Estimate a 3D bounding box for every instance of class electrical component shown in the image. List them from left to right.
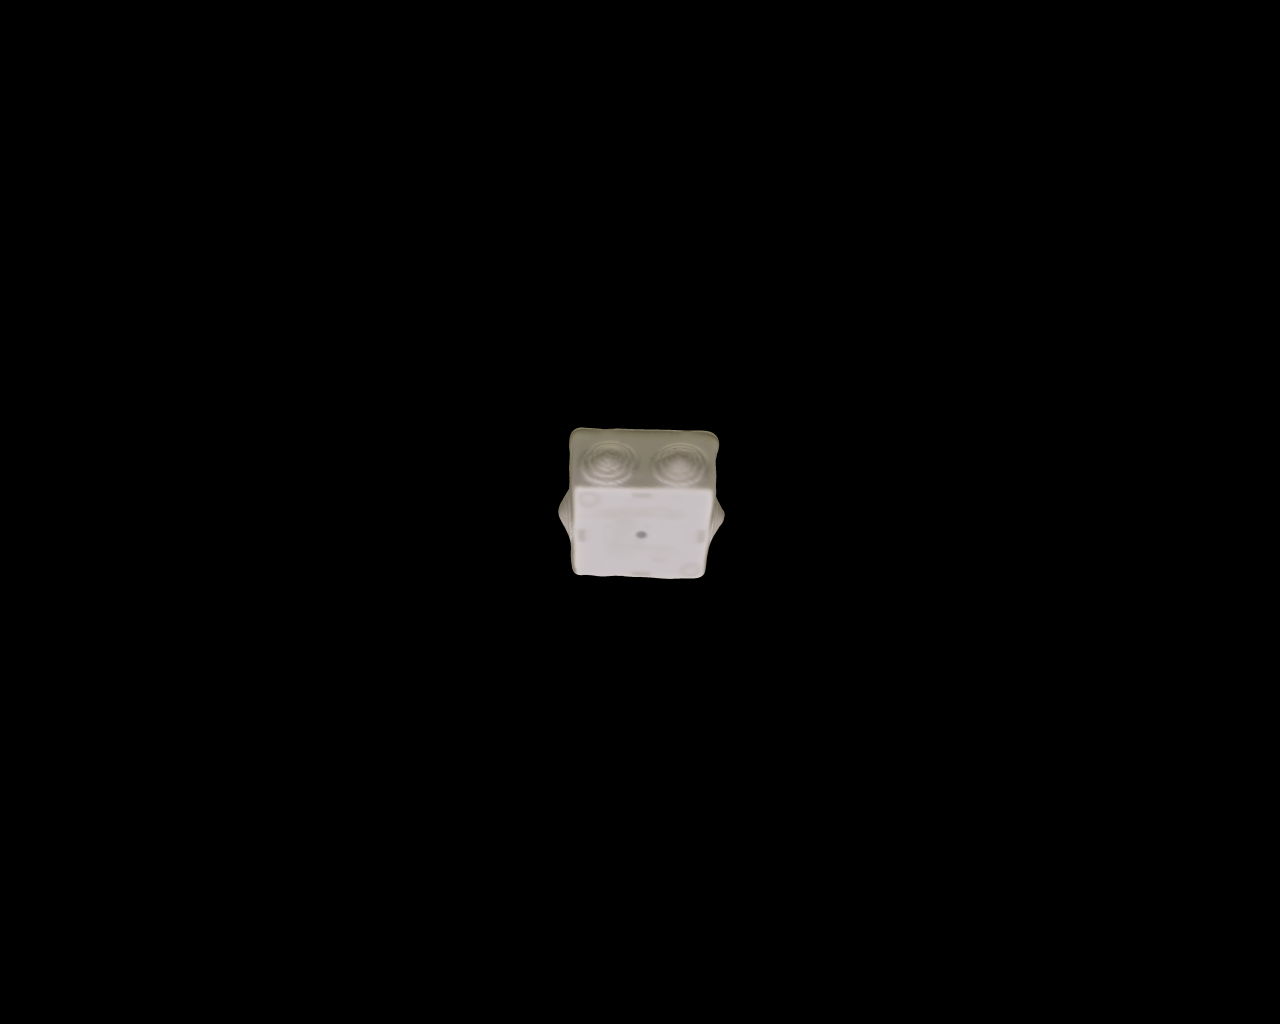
[{"bbox_3d":[0.001,-0.003,0.650,0.100,0.048,0.099,2,-43,-2],"label":"electrical component"}]
